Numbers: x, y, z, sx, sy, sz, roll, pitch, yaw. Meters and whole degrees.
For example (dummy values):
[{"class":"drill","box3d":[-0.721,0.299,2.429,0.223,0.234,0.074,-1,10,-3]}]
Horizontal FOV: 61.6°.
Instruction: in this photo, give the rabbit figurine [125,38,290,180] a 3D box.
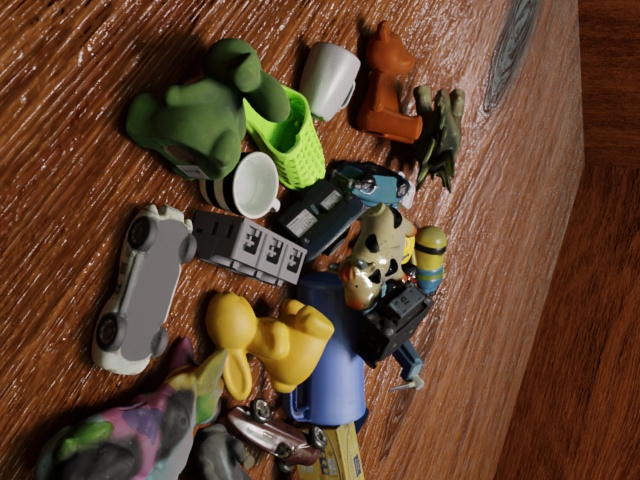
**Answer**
[{"class":"rabbit figurine","box3d":[-0.118,-0.167,0.614,0.121,0.159,0.170,37,65,-43]}]

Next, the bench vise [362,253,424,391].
[{"class":"bench vise","box3d":[0.122,0.164,0.999,0.129,0.241,0.223,-10,135,-29]}]

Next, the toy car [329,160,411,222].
[{"class":"toy car","box3d":[0.084,-0.084,0.984,0.161,0.109,0.102,-7,122,-46]}]

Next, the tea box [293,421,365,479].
[{"class":"tea box","box3d":[0.017,0.394,0.928,0.068,0.098,0.169,-15,96,-63]}]

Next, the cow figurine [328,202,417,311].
[{"class":"cow figurine","box3d":[0.085,0.025,0.864,0.127,0.086,0.195,45,52,-36]}]

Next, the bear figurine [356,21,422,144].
[{"class":"bear figurine","box3d":[0.136,-0.286,0.987,0.120,0.132,0.195,-32,135,-87]}]

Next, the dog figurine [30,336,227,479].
[{"class":"dog figurine","box3d":[-0.200,0.207,0.636,0.191,0.109,0.219,55,50,-44]}]

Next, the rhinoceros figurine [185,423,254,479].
[{"class":"rhinoceros figurine","box3d":[-0.142,0.334,0.745,0.073,0.112,0.190,-35,140,-36]}]

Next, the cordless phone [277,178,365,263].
[{"class":"cordless phone","box3d":[-0.002,-0.002,0.901,0.146,0.089,0.184,-44,163,-19]}]

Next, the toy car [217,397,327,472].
[{"class":"toy car","box3d":[-0.073,0.307,0.831,0.202,0.089,0.053,41,22,-38]}]

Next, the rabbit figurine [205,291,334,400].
[{"class":"rabbit figurine","box3d":[-0.093,0.140,0.776,0.173,0.122,0.162,32,91,-26]}]

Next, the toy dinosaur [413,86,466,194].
[{"class":"toy dinosaur","box3d":[0.239,-0.207,1.082,0.471,0.105,0.198,50,42,-68]}]

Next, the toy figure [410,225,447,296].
[{"class":"toy figure","box3d":[0.261,0.051,1.289,0.082,0.089,0.180,-33,123,-57]}]

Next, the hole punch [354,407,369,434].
[{"class":"hole punch","box3d":[0.026,0.363,1.029,0.142,0.092,0.115,1,101,-60]}]

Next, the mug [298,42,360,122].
[{"class":"mug","box3d":[0.012,-0.242,0.858,0.109,0.081,0.107,25,89,-61]}]

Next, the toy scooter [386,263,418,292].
[{"class":"toy scooter","box3d":[0.173,0.136,1.197,0.184,0.075,0.135,-22,118,-57]}]

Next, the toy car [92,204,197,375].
[{"class":"toy car","box3d":[-0.205,0.056,0.630,0.073,0.056,0.201,25,76,-49]}]

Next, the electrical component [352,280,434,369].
[{"class":"electrical component","box3d":[0.116,0.128,0.849,0.115,0.058,0.134,-36,156,-31]}]
